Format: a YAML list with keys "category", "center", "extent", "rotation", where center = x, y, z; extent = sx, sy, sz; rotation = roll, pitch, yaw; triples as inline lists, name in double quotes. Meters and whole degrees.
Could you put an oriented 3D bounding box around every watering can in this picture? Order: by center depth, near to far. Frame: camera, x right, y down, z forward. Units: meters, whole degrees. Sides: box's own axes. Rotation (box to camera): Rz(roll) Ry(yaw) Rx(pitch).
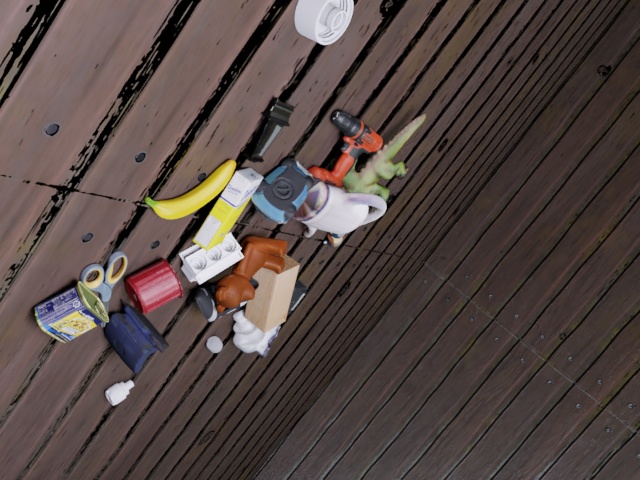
- category: "watering can"
  center: [0.004, -0.066, 1.314]
  extent: [0.223, 0.106, 0.344]
  rotation: [18, -23, -37]

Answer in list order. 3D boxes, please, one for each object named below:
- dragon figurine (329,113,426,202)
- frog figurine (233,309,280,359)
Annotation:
- category: "dragon figurine"
  center: [0.125, -0.205, 1.430]
  extent: [0.124, 0.405, 0.242]
  rotation: [41, 20, 30]
- category: "frog figurine"
  center: [-0.215, 0.265, 1.558]
  extent: [0.157, 0.137, 0.124]
  rotation: [41, -1, -32]
